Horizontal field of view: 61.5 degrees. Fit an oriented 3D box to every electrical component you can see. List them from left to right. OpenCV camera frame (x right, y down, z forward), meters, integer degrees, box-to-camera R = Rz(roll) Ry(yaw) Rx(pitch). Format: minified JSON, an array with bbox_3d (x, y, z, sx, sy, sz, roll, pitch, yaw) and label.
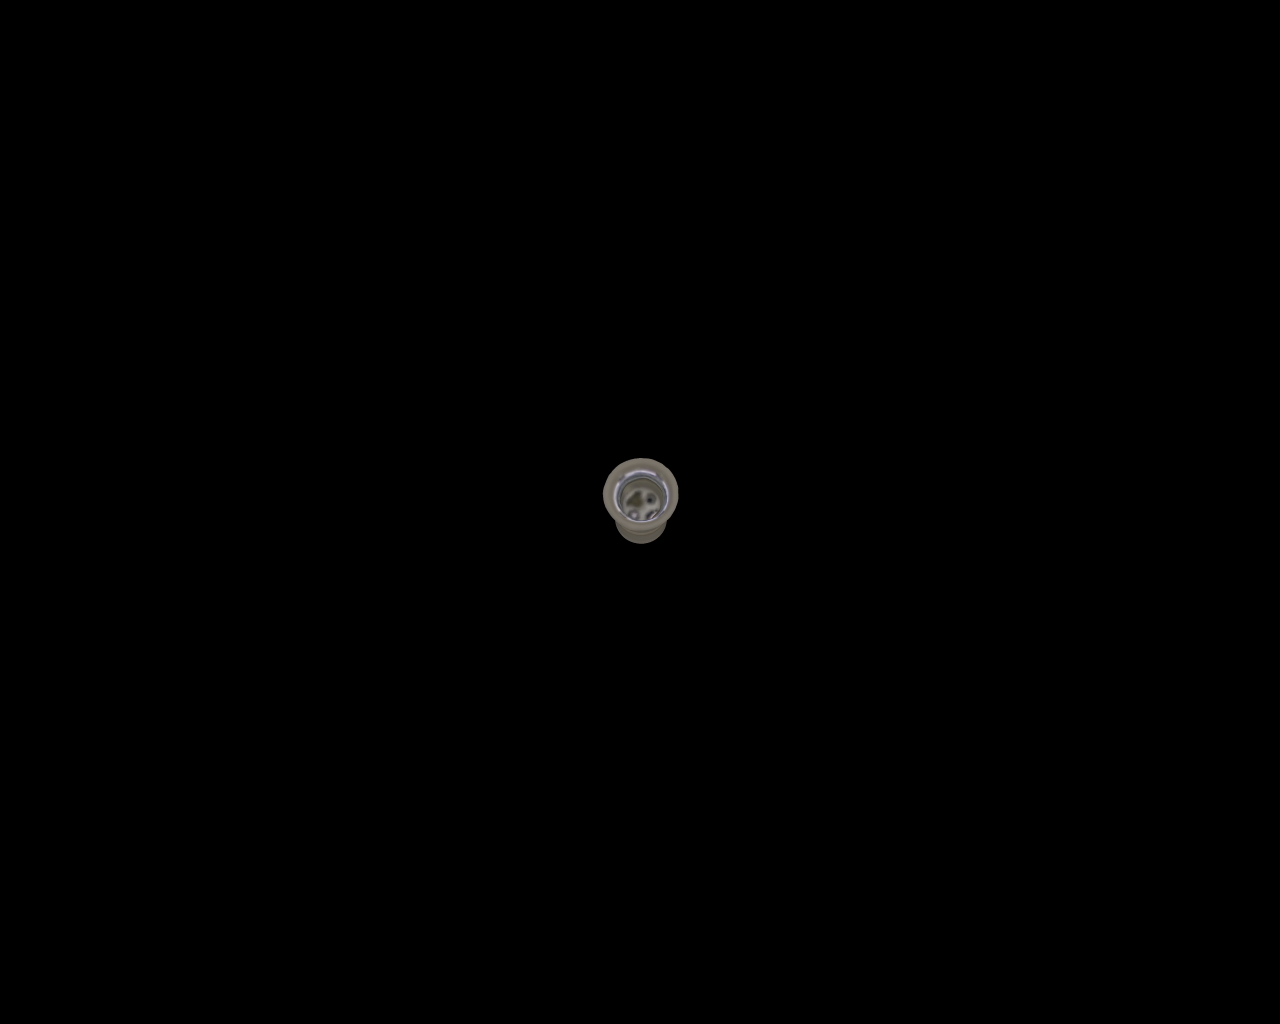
[{"bbox_3d":[0.001,-0.003,0.650,0.044,0.044,0.065,0,-15,0],"label":"electrical component"}]
